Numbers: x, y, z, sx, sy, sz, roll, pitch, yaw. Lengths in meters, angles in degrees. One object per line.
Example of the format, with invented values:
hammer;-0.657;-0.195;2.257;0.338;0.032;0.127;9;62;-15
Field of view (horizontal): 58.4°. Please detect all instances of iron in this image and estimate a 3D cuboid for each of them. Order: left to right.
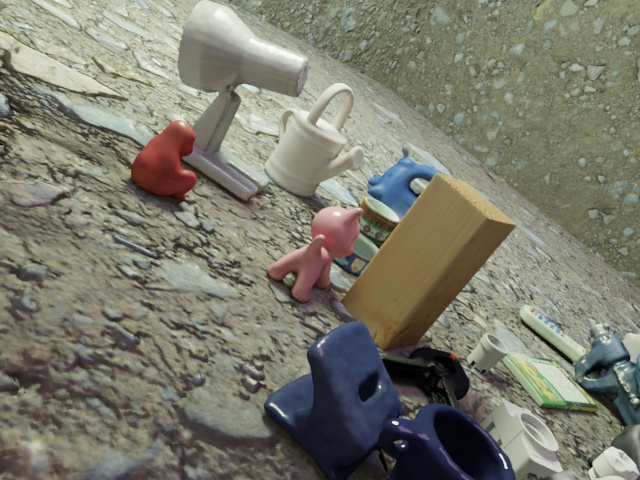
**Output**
iron;0.226;-0.073;1.168;0.258;0.141;0.118;32;21;-8

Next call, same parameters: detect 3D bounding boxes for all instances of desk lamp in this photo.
desk lamp;-0.123;-0.203;0.824;0.203;0.213;0.118;34;21;-1

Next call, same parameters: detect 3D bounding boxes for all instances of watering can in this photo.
watering can;0.001;-0.173;0.972;0.173;0.194;0.101;36;21;4

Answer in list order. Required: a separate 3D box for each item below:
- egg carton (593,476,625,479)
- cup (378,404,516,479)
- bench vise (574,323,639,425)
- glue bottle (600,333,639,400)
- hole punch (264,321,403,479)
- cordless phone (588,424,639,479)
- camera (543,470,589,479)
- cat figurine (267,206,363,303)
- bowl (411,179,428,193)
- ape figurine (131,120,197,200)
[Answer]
egg carton;0.322;0.314;0.578;0.108;0.069;0.150;11;31;-46
cup;0.080;0.189;0.451;0.118;0.095;0.091;26;22;-20
bench vise;0.543;0.201;0.940;0.207;0.219;0.122;45;23;26
glue bottle;0.560;0.204;1.025;0.037;0.173;0.078;18;26;-36
hole punch;0.027;0.134;0.494;0.101;0.091;0.109;41;22;17
cordless phone;0.455;0.259;0.734;0.148;0.185;0.094;12;30;-46
camera;0.214;0.263;0.483;0.137;0.100;0.143;23;24;-28
cat figurine;0.007;0.003;0.709;0.067;0.117;0.128;38;21;8
bowl;0.255;-0.094;1.349;0.168;0.074;0.167;30;21;-13
ape figurine;-0.180;-0.101;0.690;0.076;0.092;0.077;12;30;-45
